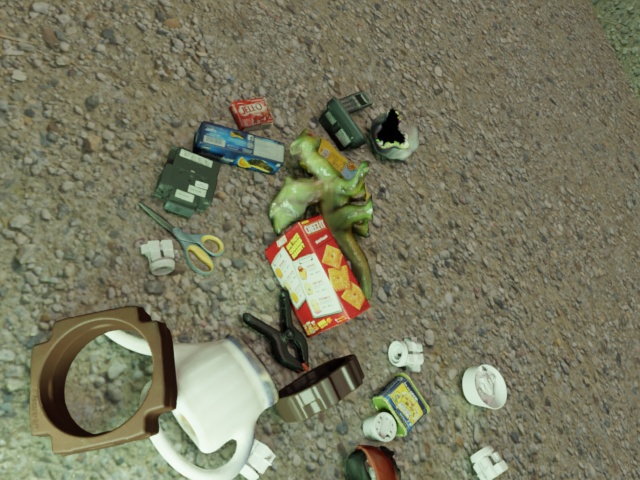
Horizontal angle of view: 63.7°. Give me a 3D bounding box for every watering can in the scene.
[{"bbox_3d":[-0.217,0.238,0.904,0.227,0.102,0.350,-28,74,-35],"label":"watering can"}]

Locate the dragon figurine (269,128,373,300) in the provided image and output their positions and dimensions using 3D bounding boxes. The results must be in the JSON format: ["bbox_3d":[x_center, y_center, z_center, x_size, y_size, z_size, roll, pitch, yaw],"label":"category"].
[{"bbox_3d":[0.004,-0.060,1.192,0.243,0.121,0.412,-2,86,-8],"label":"dragon figurine"}]

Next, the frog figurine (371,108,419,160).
[{"bbox_3d":[0.211,-0.288,1.444,0.138,0.121,0.160,52,16,11],"label":"frog figurine"}]
